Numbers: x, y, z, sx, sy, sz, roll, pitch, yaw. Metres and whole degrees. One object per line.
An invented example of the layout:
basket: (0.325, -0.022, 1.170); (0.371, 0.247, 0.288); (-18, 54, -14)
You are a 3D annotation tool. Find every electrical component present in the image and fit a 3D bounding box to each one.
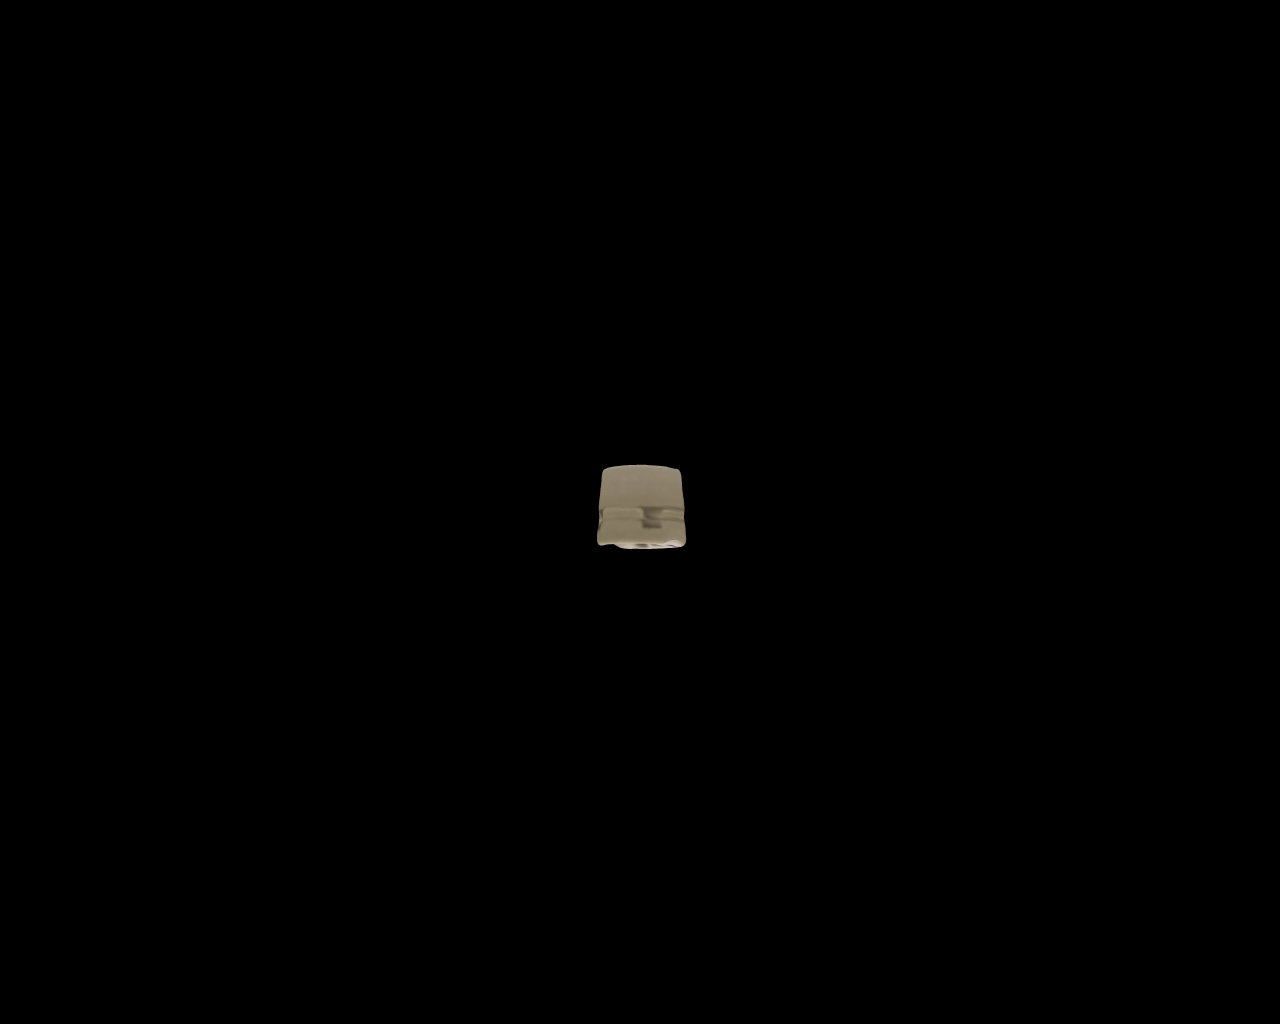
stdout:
electrical component: (0.001, -0.003, 0.650); (0.055, 0.047, 0.055); (0, -6, 0)
